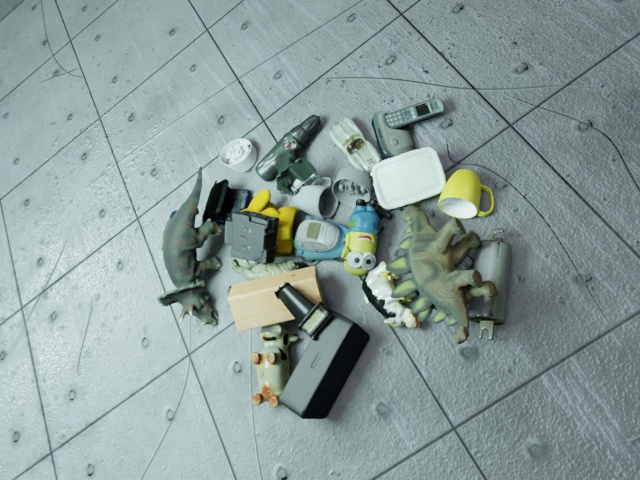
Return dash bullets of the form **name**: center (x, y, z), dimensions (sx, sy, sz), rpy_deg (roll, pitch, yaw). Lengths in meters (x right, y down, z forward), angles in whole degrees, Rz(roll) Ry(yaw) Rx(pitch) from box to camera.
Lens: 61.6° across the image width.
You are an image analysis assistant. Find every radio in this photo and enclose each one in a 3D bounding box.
- **radio**: center (0.015, 0.279, 1.192), dimensions (0.073, 0.131, 0.229), rpy_deg (27, 83, 31)

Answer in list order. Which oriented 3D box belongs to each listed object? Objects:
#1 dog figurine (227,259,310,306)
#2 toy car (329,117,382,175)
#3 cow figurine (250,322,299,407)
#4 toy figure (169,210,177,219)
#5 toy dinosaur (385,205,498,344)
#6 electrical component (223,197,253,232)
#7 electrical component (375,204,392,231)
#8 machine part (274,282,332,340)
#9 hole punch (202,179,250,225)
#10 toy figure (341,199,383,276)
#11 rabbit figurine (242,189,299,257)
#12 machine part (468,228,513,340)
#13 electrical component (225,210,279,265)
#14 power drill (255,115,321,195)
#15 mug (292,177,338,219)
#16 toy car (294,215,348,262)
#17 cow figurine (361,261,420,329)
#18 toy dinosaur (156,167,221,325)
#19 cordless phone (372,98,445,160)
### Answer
- **dog figurine**: center (-0.124, 0.125, 1.348), dimensions (0.191, 0.121, 0.172), rpy_deg (10, 108, 10)
- **toy car**: center (0.092, -0.247, 1.410), dimensions (0.073, 0.056, 0.202), rpy_deg (-38, 60, 7)
- **cow figurine**: center (-0.104, 0.283, 1.265), dimensions (0.086, 0.127, 0.195), rpy_deg (-8, 81, 23)
- **toy figure**: center (-0.412, -0.008, 1.552), dimensions (0.064, 0.058, 0.154), rpy_deg (-37, 51, 54)
- **toy dinosaur**: center (0.234, 0.041, 1.123), dimensions (0.198, 0.105, 0.472), rpy_deg (-35, 31, 25)
- **electrical component**: center (-0.204, -0.060, 1.457), dimensions (0.048, 0.074, 0.119), rpy_deg (8, 75, 52)
- **electrical component**: center (0.130, -0.062, 1.338), dimensions (0.094, 0.021, 0.063), rpy_deg (32, 86, 32)
- **machine part**: center (-0.041, 0.147, 1.171), dimensions (0.139, 0.039, 0.084), rpy_deg (38, 99, 23)
- **hole punch**: center (-0.265, -0.100, 1.512), dimensions (0.116, 0.092, 0.142), rpy_deg (-9, 66, 53)
- **toy figure**: center (0.103, -0.004, 1.280), dimensions (0.082, 0.089, 0.180), rpy_deg (2, 77, 16)
- **rabbit figurine**: center (-0.146, -0.050, 1.388), dimensions (0.173, 0.121, 0.162), rpy_deg (0, 62, 8)
- **machine part**: center (0.360, 0.090, 1.138), dimensions (0.079, 0.079, 0.243), rpy_deg (2, 72, 26)
- **electrical component**: center (-0.169, -0.009, 1.306), dimensions (0.134, 0.058, 0.114), rpy_deg (11, 103, 28)
- **power drill**: center (-0.070, -0.224, 1.435), dimensions (0.232, 0.086, 0.207), rpy_deg (-39, 40, 12)
- **mug**: center (-0.015, -0.114, 1.395), dimensions (0.107, 0.080, 0.109), rpy_deg (10, 80, 38)
- **toy car**: center (-0.003, -0.004, 1.331), dimensions (0.162, 0.102, 0.109), rpy_deg (7, 74, 29)
- **cow figurine**: center (0.155, 0.141, 1.218), dimensions (0.098, 0.068, 0.167), rpy_deg (-35, 56, 15)
- **toy dinosaur**: center (-0.349, 0.025, 1.388), dimensions (0.131, 0.192, 0.404), rpy_deg (0, 106, 17)
- **cordless phone**: center (0.231, -0.272, 1.343), dimensions (0.184, 0.088, 0.146), rpy_deg (-19, 63, 13)
